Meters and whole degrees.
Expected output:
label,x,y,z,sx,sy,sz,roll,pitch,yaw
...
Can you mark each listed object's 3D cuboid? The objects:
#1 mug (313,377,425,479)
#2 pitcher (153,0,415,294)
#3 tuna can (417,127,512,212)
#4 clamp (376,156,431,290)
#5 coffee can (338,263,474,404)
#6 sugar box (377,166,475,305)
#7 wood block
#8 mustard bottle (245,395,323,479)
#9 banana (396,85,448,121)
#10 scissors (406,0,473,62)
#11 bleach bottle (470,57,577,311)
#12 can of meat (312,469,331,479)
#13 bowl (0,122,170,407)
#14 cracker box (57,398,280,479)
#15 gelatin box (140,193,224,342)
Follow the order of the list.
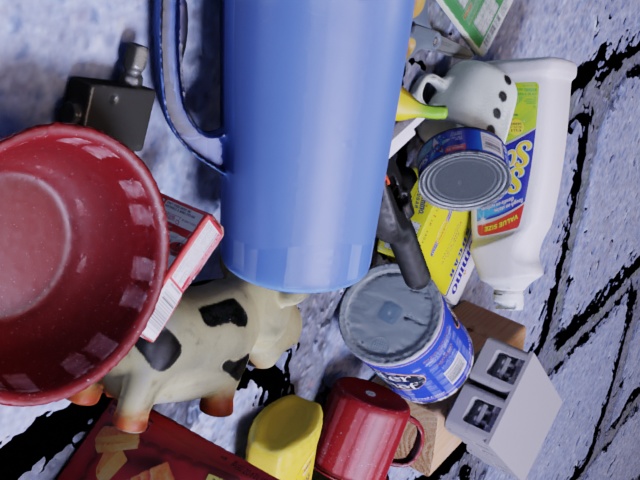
label,x,y,z,sx,sy,sz,roll,pitch,yaw
mug,0.050,0.191,1.055,0.093,0.117,0.081,-126,-126,-71
pitcher,-0.018,-0.091,0.714,0.144,0.149,0.243,-36,136,-59
tuna can,0.132,-0.065,0.983,0.086,0.086,0.033,69,17,-52
clamp,0.067,-0.020,0.942,0.171,0.039,0.120,18,56,-70
coffee can,0.088,0.095,1.062,0.102,0.103,0.140,-60,151,-11
sugar box,0.121,0.000,1.106,0.093,0.048,0.176,-65,150,-7
wood block,0.145,0.163,1.218,0.205,0.091,0.090,-34,137,-44
mustard bottle,-0.042,0.246,0.997,0.096,0.058,0.192,-46,149,-59
banana,0.022,-0.160,0.789,0.070,0.037,0.197,-28,115,10
scissors,0.099,-0.199,0.959,0.201,0.016,0.096,-23,129,-52
bleach bottle,0.202,-0.054,1.080,0.067,0.103,0.251,0,92,-52
can of meat,0.007,0.275,1.095,0.101,0.057,0.084,-30,132,-59
bowl,-0.165,0.010,0.606,0.161,0.055,0.162,-18,115,-43
cracker box,-0.130,0.232,0.732,0.213,0.164,0.072,-57,147,-18
gelatin box,-0.116,0.012,0.690,0.089,0.073,0.030,-59,151,-16
